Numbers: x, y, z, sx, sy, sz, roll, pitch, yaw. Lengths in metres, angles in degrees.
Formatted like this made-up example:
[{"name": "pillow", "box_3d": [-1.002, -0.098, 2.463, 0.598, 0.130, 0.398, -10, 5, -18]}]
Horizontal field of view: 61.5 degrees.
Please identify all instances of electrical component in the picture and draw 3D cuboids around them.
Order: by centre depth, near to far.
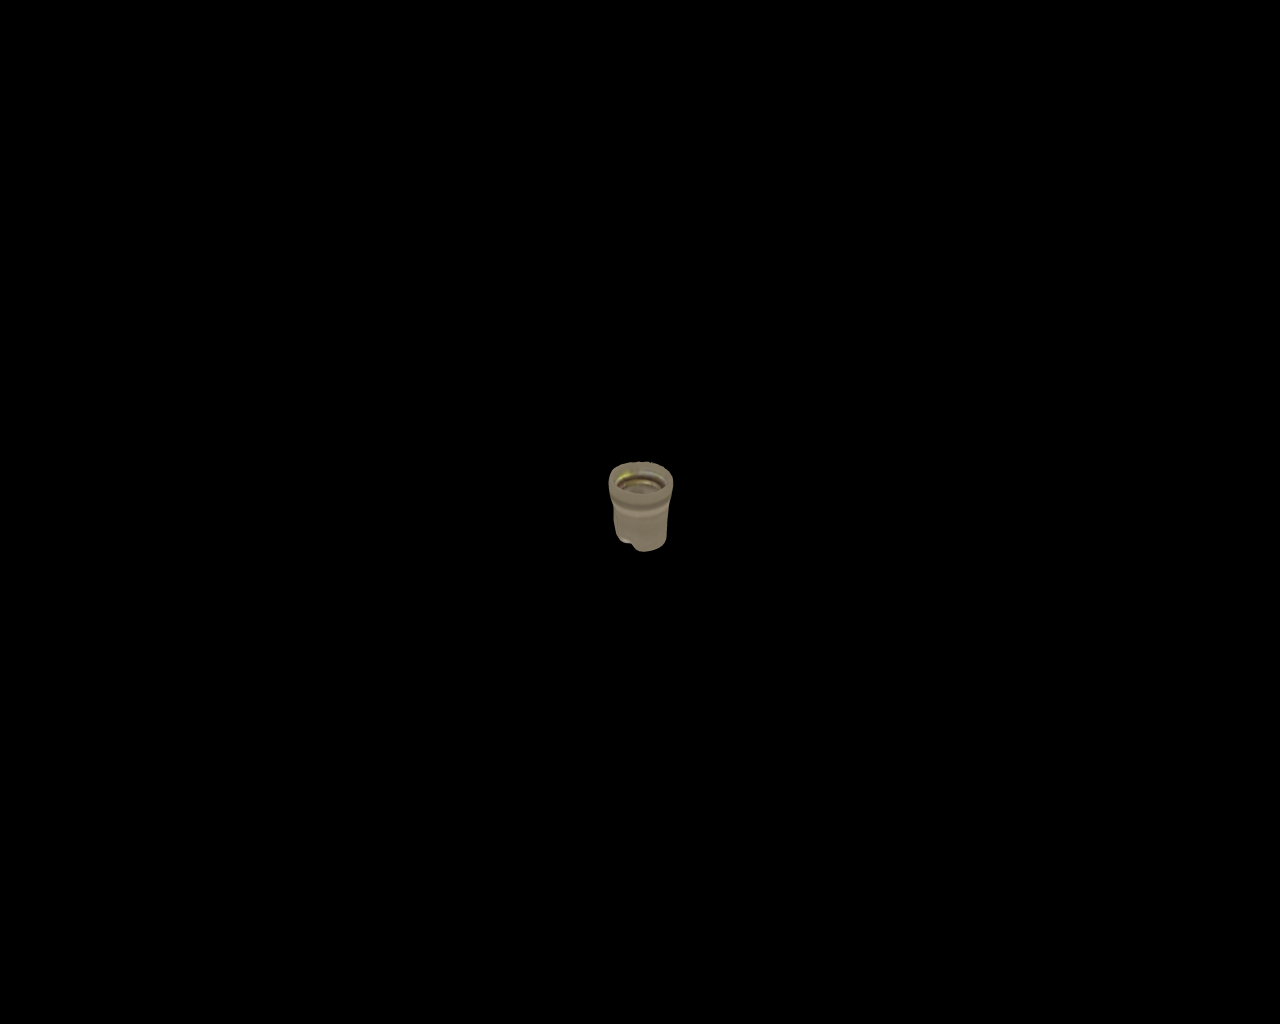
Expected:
[{"name": "electrical component", "box_3d": [0.001, -0.003, 0.650, 0.040, 0.046, 0.040, 0, 33, 0]}]
